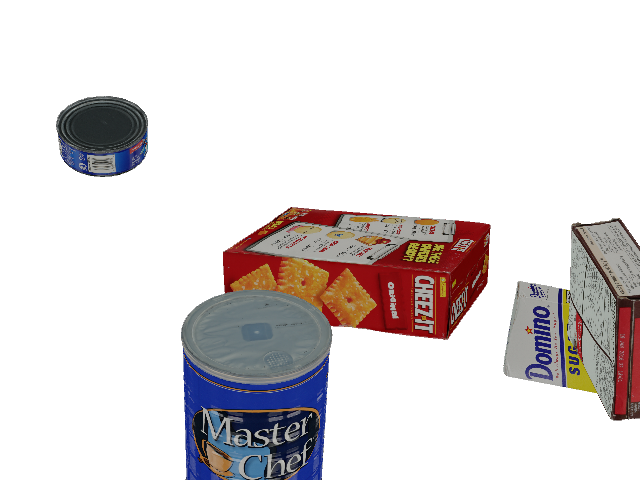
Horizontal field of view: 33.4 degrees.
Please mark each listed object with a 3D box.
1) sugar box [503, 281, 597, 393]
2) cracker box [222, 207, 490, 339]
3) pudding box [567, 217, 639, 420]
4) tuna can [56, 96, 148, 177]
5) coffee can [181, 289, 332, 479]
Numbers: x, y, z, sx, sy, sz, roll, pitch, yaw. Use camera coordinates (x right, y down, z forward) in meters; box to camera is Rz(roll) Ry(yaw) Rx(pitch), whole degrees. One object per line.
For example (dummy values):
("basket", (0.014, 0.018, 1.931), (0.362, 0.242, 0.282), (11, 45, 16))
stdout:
("sugar box", (0.274, 0.103, 1.053), (0.176, 0.093, 0.048), (8, 22, 8))
("cracker box", (0.038, 0.027, 1.008), (0.214, 0.072, 0.164), (6, 18, 20))
("pudding box", (0.192, 0.049, 0.693), (0.039, 0.090, 0.113), (-5, 25, -2))
("tuna can", (-0.208, -0.100, 1.021), (0.086, 0.034, 0.086), (3, 44, -3))
("coffee can", (-0.046, 0.121, 0.758), (0.103, 0.140, 0.103), (2, 30, -1))
